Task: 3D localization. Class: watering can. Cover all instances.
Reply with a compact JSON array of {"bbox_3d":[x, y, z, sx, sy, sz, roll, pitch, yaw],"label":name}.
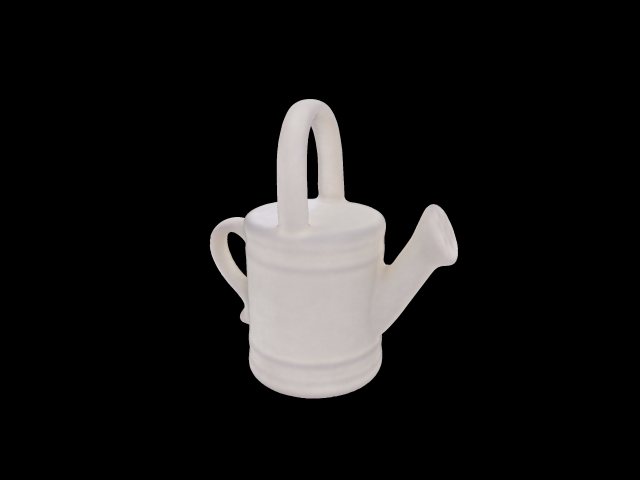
[{"bbox_3d":[0.004,0.001,0.402,0.173,0.194,0.101,-1,18,-1],"label":"watering can"}]
